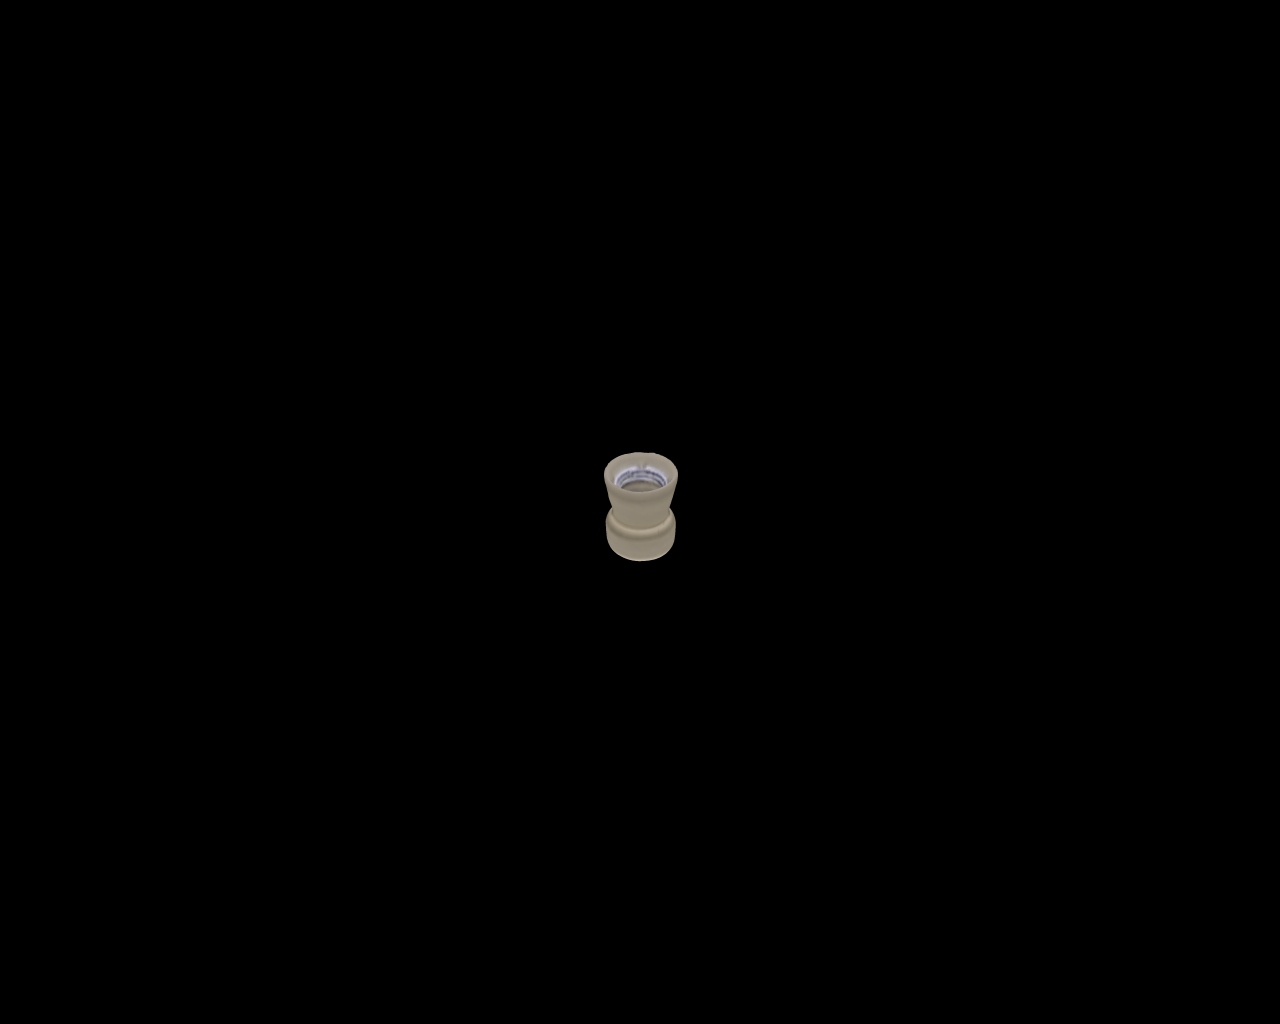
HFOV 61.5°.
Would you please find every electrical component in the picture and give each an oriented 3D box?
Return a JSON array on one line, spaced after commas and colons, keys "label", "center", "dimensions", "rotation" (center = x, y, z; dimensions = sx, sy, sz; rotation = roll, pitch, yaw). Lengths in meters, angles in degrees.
[{"label": "electrical component", "center": [0.001, -0.003, 0.650], "dimensions": [0.045, 0.055, 0.045], "rotation": [0, 37, 0]}]
